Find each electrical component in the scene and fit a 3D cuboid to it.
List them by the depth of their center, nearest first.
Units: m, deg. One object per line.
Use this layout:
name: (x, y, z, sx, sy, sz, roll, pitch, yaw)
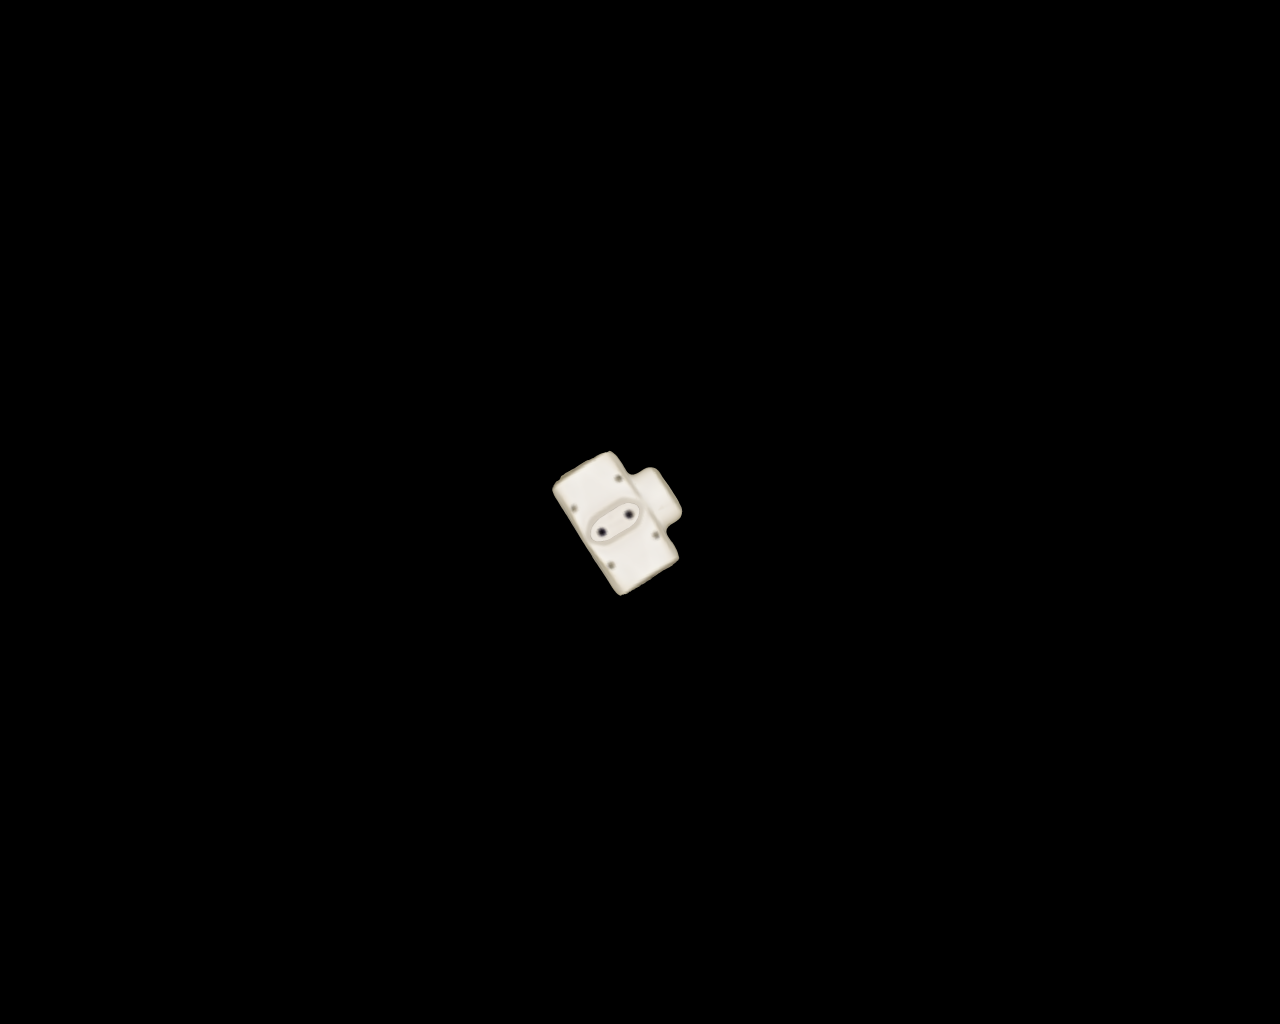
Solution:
electrical component: (0.001, -0.003, 0.650, 0.079, 0.077, 0.043, -32, -4, -2)
